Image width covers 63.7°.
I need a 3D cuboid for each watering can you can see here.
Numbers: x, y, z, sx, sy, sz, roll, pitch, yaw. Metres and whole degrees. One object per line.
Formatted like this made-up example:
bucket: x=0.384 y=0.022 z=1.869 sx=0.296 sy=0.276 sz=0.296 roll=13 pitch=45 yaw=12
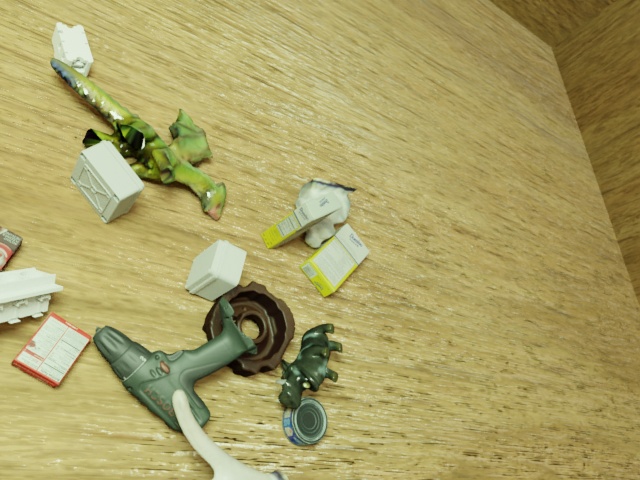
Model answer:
watering can: x=-0.138 y=0.406 z=0.792 sx=0.224 sy=0.103 sz=0.352 roll=7 pitch=73 yaw=-36

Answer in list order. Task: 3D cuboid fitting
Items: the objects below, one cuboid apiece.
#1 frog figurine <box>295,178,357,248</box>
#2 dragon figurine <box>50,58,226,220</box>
frog figurine: x=0.004 y=-0.061 z=1.217 sx=0.137 sy=0.123 sz=0.159 roll=12 pitch=94 yaw=-43
dragon figurine: x=-0.330 y=-0.209 z=1.042 sx=0.410 sy=0.120 sz=0.246 roll=55 pitch=28 yaw=-1
